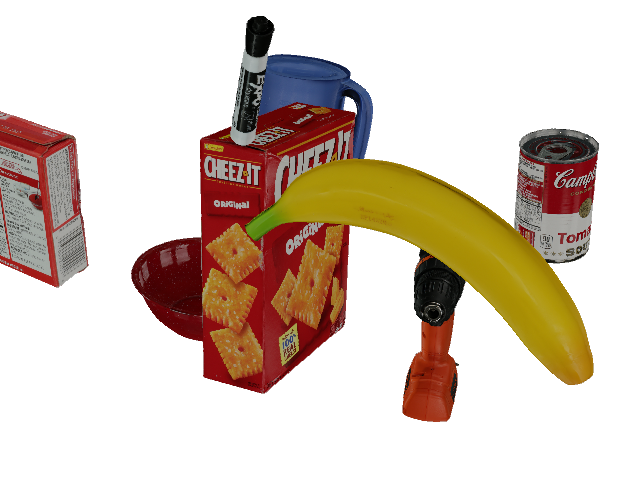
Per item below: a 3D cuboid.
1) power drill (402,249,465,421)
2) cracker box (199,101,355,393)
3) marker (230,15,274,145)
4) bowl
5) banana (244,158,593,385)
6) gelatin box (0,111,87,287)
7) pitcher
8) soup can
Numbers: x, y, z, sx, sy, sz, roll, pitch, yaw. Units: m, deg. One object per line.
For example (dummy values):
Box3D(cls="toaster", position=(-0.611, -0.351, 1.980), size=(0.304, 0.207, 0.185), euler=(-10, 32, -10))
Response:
Box3D(cls="power drill", position=(0.122, 0.094, 1.125), size=(0.057, 0.188, 0.184), euler=(9, 26, 10))
Box3D(cls="cracker box", position=(-0.034, 0.001, 0.932), size=(0.072, 0.214, 0.164), euler=(12, 22, 24))
Box3D(cls="marker", position=(-0.049, -0.113, 0.757), size=(0.020, 0.020, 0.121), euler=(0, -34, -11))
Box3D(cls="bowl", position=(-0.114, 0.057, 1.102), size=(0.162, 0.055, 0.162), euler=(5, 28, -3))
Box3D(cls="banana", position=(0.061, 0.005, 0.561), size=(0.198, 0.070, 0.037), euler=(25, 17, 11))
Box3D(cls="gelatin box", position=(-0.171, -0.026, 0.604), size=(0.073, 0.089, 0.030), euler=(19, 36, 25))
Box3D(cls="pitcher", position=(-0.030, -0.117, 1.415), size=(0.144, 0.243, 0.149), euler=(-3, 24, -22))
Box3D(cls="soup can", position=(0.208, -0.039, 0.948), size=(0.068, 0.102, 0.068), euler=(-2, 29, 1))
